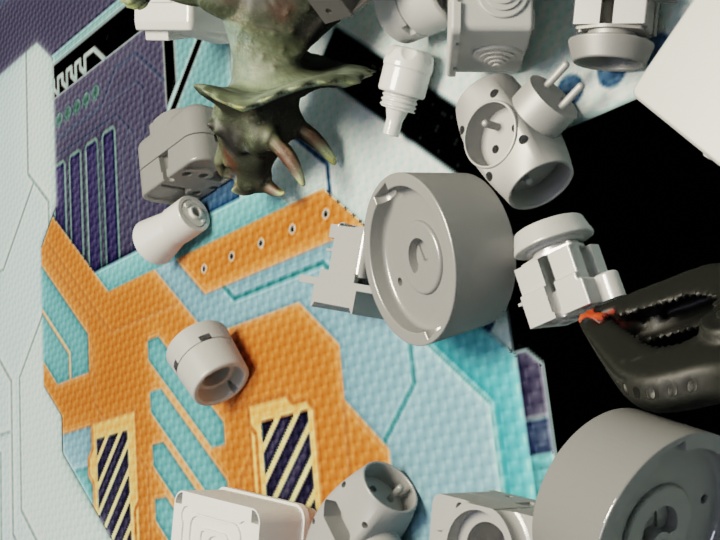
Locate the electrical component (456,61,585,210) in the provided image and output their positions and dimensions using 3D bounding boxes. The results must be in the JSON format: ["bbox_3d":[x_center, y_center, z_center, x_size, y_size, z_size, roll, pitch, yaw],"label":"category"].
[{"bbox_3d":[0.104,-0.091,0.652,0.079,0.044,0.077,-48,51,32],"label":"electrical component"}]

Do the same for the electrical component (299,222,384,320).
[{"bbox_3d":[0.000,0.000,0.756,0.081,0.042,0.063,9,89,48],"label":"electrical component"}]

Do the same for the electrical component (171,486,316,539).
[{"bbox_3d":[-0.088,0.209,0.810,0.113,0.057,0.078,-1,83,48],"label":"electrical component"}]

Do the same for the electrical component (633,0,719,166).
[{"bbox_3d":[0.202,-0.098,0.541,0.099,0.048,0.099,52,121,39],"label":"electrical component"}]

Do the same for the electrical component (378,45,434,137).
[{"bbox_3d":[0.029,-0.123,0.749,0.035,0.035,0.061,25,105,47],"label":"electrical component"}]

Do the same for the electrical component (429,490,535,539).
[{"bbox_3d":[0.083,0.209,0.616,0.089,0.062,0.150,2,85,48],"label":"electrical component"}]

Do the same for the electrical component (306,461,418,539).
[{"bbox_3d":[0.008,0.182,0.717,0.077,0.043,0.079,-54,48,28],"label":"electrical component"}]

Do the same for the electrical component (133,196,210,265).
[{"bbox_3d":[-0.164,-0.037,0.946,0.065,0.044,0.044,-30,62,36],"label":"electrical component"}]

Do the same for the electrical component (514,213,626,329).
[{"bbox_3d":[0.117,0.000,0.624,0.066,0.048,0.055,-29,71,42],"label":"electrical component"}]

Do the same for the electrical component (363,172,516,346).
[{"bbox_3d":[0.054,-0.010,0.676,0.108,0.060,0.108,27,121,57],"label":"electrical component"}]

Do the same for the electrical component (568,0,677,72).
[{"bbox_3d":[0.145,-0.144,0.612,0.066,0.048,0.055,6,90,27],"label":"electrical component"}]

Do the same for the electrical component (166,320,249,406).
[{"bbox_3d":[-0.122,0.077,0.872,0.047,0.055,0.055,52,121,35],"label":"electrical component"}]

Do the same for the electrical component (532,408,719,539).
[{"bbox_3d":[0.135,0.122,0.541,0.060,0.108,0.108,24,102,53],"label":"electrical component"}]

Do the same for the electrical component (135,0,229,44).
[{"bbox_3d":[-0.138,-0.223,0.911,0.062,0.096,0.061,7,101,29],"label":"electrical component"}]

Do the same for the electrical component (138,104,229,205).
[{"bbox_3d":[-0.148,-0.101,0.927,0.095,0.054,0.059,-26,65,43],"label":"electrical component"}]

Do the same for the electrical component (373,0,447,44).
[{"bbox_3d":[0.044,-0.186,0.728,0.047,0.055,0.055,-6,80,44],"label":"electrical component"}]

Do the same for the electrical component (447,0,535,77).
[{"bbox_3d":[0.079,-0.173,0.659,0.048,0.099,0.099,1,83,3],"label":"electrical component"}]
